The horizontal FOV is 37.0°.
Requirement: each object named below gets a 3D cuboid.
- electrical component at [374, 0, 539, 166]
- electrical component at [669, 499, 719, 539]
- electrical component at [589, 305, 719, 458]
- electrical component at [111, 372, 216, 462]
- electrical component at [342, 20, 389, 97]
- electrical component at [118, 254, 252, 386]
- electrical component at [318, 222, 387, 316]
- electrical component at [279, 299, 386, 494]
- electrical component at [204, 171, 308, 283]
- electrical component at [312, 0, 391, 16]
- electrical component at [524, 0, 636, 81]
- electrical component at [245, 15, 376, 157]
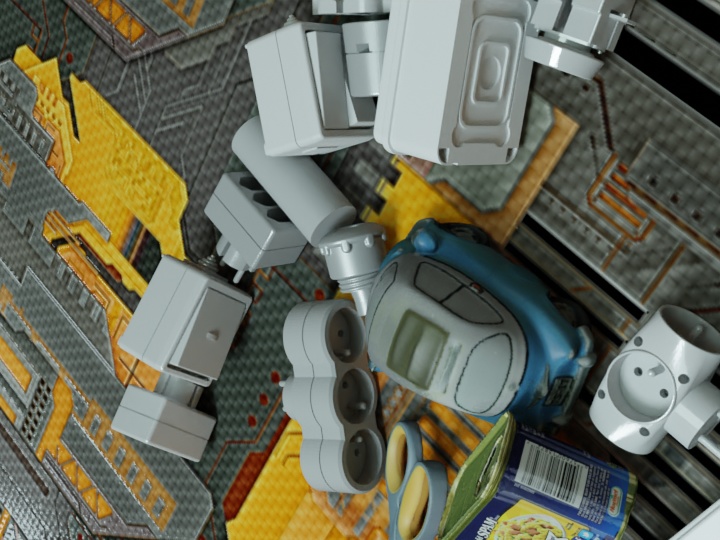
[{"bbox_3d":[0.058,-0.123,0.652,0.057,0.078,0.113,23,111,43],"label":"electrical component"},{"bbox_3d":[0.235,0.157,0.563,0.108,0.056,0.108,52,125,22],"label":"electrical component"},{"bbox_3d":[0.180,0.073,0.604,0.079,0.044,0.077,43,121,27],"label":"electrical component"},{"bbox_3d":[-0.152,0.107,0.878,0.047,0.066,0.076,13,76,38],"label":"electrical component"},{"bbox_3d":[0.017,-0.138,0.703,0.055,0.055,0.047,5,104,39],"label":"electrical component"},{"bbox_3d":[-0.129,0.035,0.832,0.061,0.062,0.096,24,86,35],"label":"electrical component"},{"bbox_3d":[0.000,0.000,0.745,0.048,0.048,0.062,-9,98,40],"label":"electrical component"},{"bbox_3d":[-0.031,0.091,0.777,0.074,0.052,0.138,-6,93,41],"label":"electrical component"},{"bbox_3d":[-0.083,-0.025,0.807,0.065,0.047,0.076,48,123,24],"label":"electrical component"},{"bbox_3d":[0.004,-0.196,0.703,0.078,0.058,0.057,9,105,39],"label":"electrical component"},{"bbox_3d":[0.124,-0.142,0.619,0.066,0.048,0.055,29,107,34],"label":"electrical component"},{"bbox_3d":[-0.032,-0.131,0.739,0.061,0.062,0.096,-11,89,40],"label":"electrical component"}]
